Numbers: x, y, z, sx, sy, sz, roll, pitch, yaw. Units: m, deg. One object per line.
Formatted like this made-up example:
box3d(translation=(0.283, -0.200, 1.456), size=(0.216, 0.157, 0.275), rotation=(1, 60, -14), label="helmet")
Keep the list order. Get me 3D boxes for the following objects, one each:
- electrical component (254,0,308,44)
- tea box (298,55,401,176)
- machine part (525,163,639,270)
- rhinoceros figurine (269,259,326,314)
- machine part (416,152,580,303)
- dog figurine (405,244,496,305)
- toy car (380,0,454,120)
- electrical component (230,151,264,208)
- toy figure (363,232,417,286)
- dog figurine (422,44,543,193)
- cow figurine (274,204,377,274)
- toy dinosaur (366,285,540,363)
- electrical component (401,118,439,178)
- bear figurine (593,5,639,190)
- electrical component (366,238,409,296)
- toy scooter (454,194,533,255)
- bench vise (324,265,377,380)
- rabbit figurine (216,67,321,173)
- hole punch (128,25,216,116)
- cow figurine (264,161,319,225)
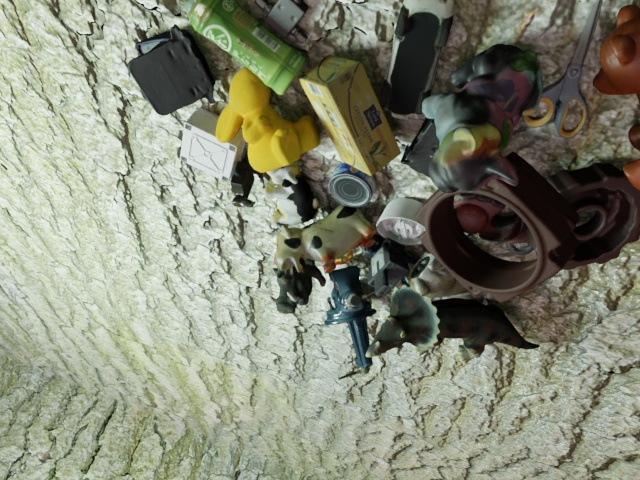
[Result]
box3d(translation=(-0.048, -0.334, 0.789), size=(0.094, 0.021, 0.063), rotation=(39, 140, -17), label="electrical component")
box3d(translation=(0.048, -0.193, 0.837), size=(0.098, 0.068, 0.169), rotation=(41, 167, 52), label="tea box")
box3d(translation=(0.407, -0.035, 0.829), size=(0.179, 0.056, 0.179), rotation=(-1, 126, -1), label="machine part")
box3d(translation=(-0.045, 0.067, 1.132), size=(0.073, 0.190, 0.112), rotation=(-10, 145, 38), label="rhinoceros figurine")
box3d(translation=(0.259, -0.016, 0.807), size=(0.201, 0.087, 0.201), rotation=(45, 144, 4), label="machine part")
box3d(translation=(0.264, 0.081, 1.004), size=(0.190, 0.172, 0.121), rotation=(40, 151, -9), label="dog figurine")
box3d(translation=(0.134, -0.255, 0.762), size=(0.074, 0.056, 0.201), rotation=(13, 143, 4), label="toy car")
box3d(translation=(-0.140, -0.112, 1.045), size=(0.045, 0.102, 0.078), rotation=(14, 151, 6), label="electrical component")
box3d(translation=(0.145, 0.041, 1.097), size=(0.154, 0.064, 0.058), rotation=(36, 126, -8), label="toy figure")
box3d(translation=(0.213, -0.148, 0.675), size=(0.191, 0.219, 0.108), rotation=(-40, 108, 21), label="dog figurine")
box3d(translation=(-0.002, -0.003, 1.036), size=(0.127, 0.195, 0.085), rotation=(56, 174, 24), label="cow figurine")
box3d(translation=(0.288, 0.170, 1.088), size=(0.405, 0.131, 0.192), rotation=(1, 158, -6), label="toy dinosaur")
box3d(translation=(0.208, -0.149, 0.846), size=(0.115, 0.058, 0.134), rotation=(26, 143, -5), label="electrical component")
box3d(translation=(0.397, -0.176, 0.665), size=(0.196, 0.120, 0.132), rotation=(35, 145, -11), label="bear figurine")
box3d(translation=(0.127, 0.059, 1.002), size=(0.048, 0.119, 0.074), rotation=(26, 121, -20), label="electrical component")
box3d(translation=(0.299, -0.048, 0.904), size=(0.184, 0.075, 0.135), rotation=(18, 141, 3), label="toy scooter")
box3d(translation=(0.077, 0.176, 1.167), size=(0.129, 0.240, 0.224), rotation=(-12, 179, -17), label="bench vise")
box3d(translation=(-0.099, -0.209, 0.916), size=(0.163, 0.122, 0.173), rotation=(-2, 121, 44), label="rabbit figurine")
box3d(translation=(-0.248, -0.290, 0.911), size=(0.116, 0.092, 0.142), rotation=(-21, 128, 5), label="hole punch")
box3d(translation=(-0.055, -0.098, 1.036), size=(0.098, 0.068, 0.167), rotation=(6, 143, 13), label="cow figurine")
